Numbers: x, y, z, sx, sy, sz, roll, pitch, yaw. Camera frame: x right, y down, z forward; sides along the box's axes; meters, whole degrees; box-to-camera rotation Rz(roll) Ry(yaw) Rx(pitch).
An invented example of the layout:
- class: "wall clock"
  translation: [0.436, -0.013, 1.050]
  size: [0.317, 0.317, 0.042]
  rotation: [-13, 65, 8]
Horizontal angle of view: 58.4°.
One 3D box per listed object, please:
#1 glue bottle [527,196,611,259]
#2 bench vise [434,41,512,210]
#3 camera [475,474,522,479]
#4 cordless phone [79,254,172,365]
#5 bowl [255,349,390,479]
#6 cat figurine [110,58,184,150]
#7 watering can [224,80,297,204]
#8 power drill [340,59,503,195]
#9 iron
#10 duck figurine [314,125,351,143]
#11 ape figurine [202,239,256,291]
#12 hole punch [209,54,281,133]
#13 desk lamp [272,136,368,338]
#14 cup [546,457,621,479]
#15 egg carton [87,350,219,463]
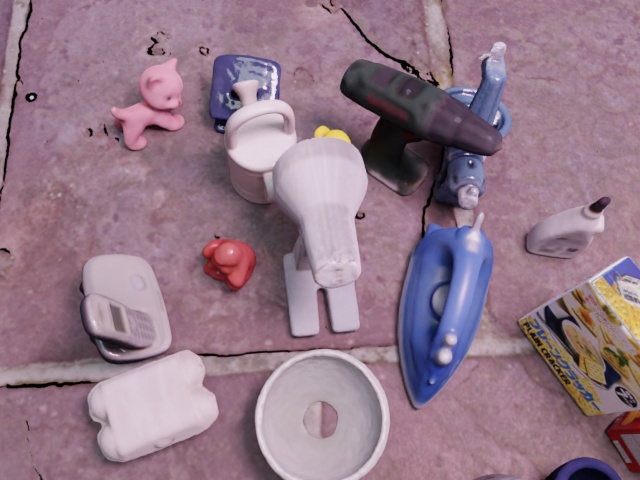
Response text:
- class: "glue bottle"
  translation: [0.353, -0.020, 0.792]
  size: [0.078, 0.173, 0.037]
  rotation: [10, 69, 0]
- class: "bench vise"
  translation: [0.228, -0.155, 0.808]
  size: [0.121, 0.220, 0.207]
  rotation: [-11, 71, -7]
- class: "camera"
  translation: [0.196, 0.367, 0.678]
  size: [0.137, 0.101, 0.143]
  rotation: [-13, 71, -8]
- class: "cordless phone"
  translation: [-0.254, 0.073, 0.709]
  size: [0.094, 0.185, 0.147]
  rotation: [-20, 72, -11]
- class: "bowl"
  translation: [0.002, 0.228, 0.729]
  size: [0.167, 0.075, 0.167]
  rotation: [1, 70, -3]
- class: "cat figurine"
  translation: [-0.252, -0.208, 0.848]
  size: [0.128, 0.118, 0.067]
  rotation: [-34, 75, -15]
- class: "watering can"
  translation: [-0.086, -0.139, 0.794]
  size: [0.101, 0.194, 0.172]
  rotation: [-35, 76, -15]
- class: "power drill"
  translation: [0.127, -0.149, 0.805]
  size: [0.229, 0.208, 0.076]
  rotation: [35, 72, 9]
- class: "iron"
  translation: [0.171, 0.091, 0.756]
  size: [0.118, 0.141, 0.258]
  rotation: [16, 70, 2]
- class: "duck figurine"
  translation: [0.027, -0.126, 0.855]
  size: [0.077, 0.086, 0.104]
  rotation: [-39, 77, -16]
- class: "ape figurine"
  translation: [-0.125, 0.027, 0.785]
  size: [0.076, 0.092, 0.077]
  rotation: [-20, 72, -10]
- class: "hole punch"
  translation: [-0.111, -0.219, 0.876]
  size: [0.108, 0.091, 0.101]
  rotation: [5, 70, -2]
- class: "desk lamp"
  translation: [0.007, 0.003, 0.738]
  size: [0.118, 0.213, 0.203]
  rotation: [-6, 70, -6]
- class: "cup"
  translation: [0.326, 0.324, 0.706]
  size: [0.117, 0.095, 0.092]
  rotation: [35, 71, 9]
- class: "egg carton"
  translation: [-0.210, 0.210, 0.724]
  size: [0.150, 0.069, 0.107]
  rotation: [-21, 73, -11]
